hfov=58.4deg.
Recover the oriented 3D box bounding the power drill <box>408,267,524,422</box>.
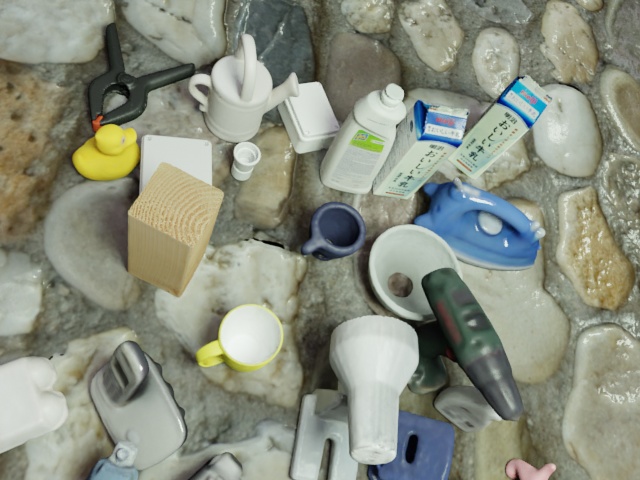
[{"bbox_3d":[0.196,0.166,0.854,0.076,0.208,0.229,-12,72,-23],"label":"power drill"}]

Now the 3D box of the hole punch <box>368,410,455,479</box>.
[{"bbox_3d":[0.133,0.312,0.836,0.101,0.091,0.109,22,62,-8],"label":"hole punch"}]

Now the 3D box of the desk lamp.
[{"bbox_3d":[0.051,0.225,0.776,0.118,0.213,0.203,15,63,-12],"label":"desk lamp"}]

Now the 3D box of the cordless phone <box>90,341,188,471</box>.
[{"bbox_3d":[-0.222,0.202,0.710,0.094,0.185,0.147,-30,79,-27],"label":"cordless phone"}]

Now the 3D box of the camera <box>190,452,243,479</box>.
[{"bbox_3d":[-0.130,0.362,0.719,0.137,0.100,0.143,47,61,5],"label":"camera"}]

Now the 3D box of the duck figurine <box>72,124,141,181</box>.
[{"bbox_3d":[-0.328,-0.142,0.882,0.105,0.086,0.077,-24,76,-26],"label":"duck figurine"}]

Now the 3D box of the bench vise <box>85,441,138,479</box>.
[{"bbox_3d":[-0.265,0.325,0.622,0.122,0.219,0.207,5,66,-16],"label":"bench vise"}]

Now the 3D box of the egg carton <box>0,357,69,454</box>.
[{"bbox_3d":[-0.400,0.210,0.712,0.151,0.069,0.107,-20,75,-25],"label":"egg carton"}]

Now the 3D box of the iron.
[{"bbox_3d":[0.306,-0.029,1.015,0.258,0.141,0.119,23,62,-8],"label":"iron"}]

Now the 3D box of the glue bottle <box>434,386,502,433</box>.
[{"bbox_3d":[0.241,0.245,0.855,0.078,0.173,0.037,40,61,2],"label":"glue bottle"}]

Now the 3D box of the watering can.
[{"bbox_3d":[-0.122,-0.255,0.940,0.173,0.194,0.101,-22,75,-25],"label":"watering can"}]

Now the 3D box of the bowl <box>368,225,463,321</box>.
[{"bbox_3d":[0.148,0.063,0.959,0.168,0.074,0.167,7,65,-16],"label":"bowl"}]

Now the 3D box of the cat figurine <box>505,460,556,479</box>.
[{"bbox_3d":[0.326,0.394,0.850,0.067,0.117,0.128,25,62,-7],"label":"cat figurine"}]

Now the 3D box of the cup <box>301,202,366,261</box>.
[{"bbox_3d":[0.009,0.003,0.927,0.118,0.095,0.091,-34,81,-28],"label":"cup"}]
